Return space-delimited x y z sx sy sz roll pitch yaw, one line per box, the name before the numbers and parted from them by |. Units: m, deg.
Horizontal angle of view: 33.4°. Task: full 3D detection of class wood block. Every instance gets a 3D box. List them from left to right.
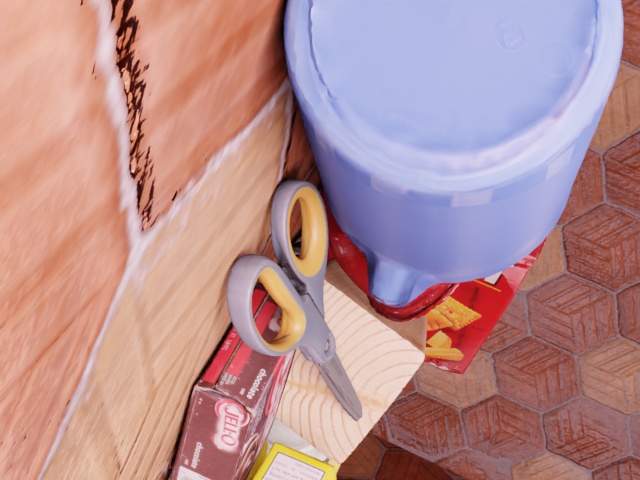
wood block | 0.015 0.075 0.755 0.090 0.091 0.206 -53 177 6

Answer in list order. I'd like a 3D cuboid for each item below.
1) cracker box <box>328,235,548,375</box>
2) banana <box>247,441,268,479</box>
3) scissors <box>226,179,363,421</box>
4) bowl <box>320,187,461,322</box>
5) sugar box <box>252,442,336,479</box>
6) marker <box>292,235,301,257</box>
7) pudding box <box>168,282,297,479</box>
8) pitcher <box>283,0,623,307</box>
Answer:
cracker box | 0.089 0.020 0.940 0.214 0.164 0.072 107 7 -56
banana | -0.063 0.159 0.733 0.198 0.037 0.069 89 25 -79
scissors | 0.001 0.035 0.569 0.201 0.016 0.096 42 60 -63
bowl | 0.045 -0.036 0.629 0.162 0.055 0.162 -48 -149 43
sugar box | -0.047 0.208 0.583 0.176 0.048 0.093 -53 153 -36
marker | -0.005 0.001 0.695 0.121 0.020 0.020 -49 162 -73
pudding box | -0.045 0.093 0.590 0.090 0.039 0.114 -60 172 -49
pitcher | 0.057 -0.066 0.448 0.145 0.149 0.243 -22 172 3
